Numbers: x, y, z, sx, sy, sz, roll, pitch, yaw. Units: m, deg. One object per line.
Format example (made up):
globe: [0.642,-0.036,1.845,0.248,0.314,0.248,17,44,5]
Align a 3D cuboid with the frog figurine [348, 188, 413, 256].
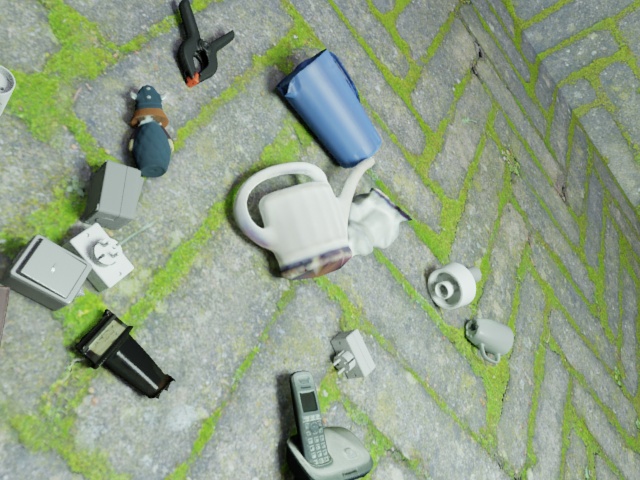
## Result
frog figurine: [0.098,-0.022,1.108,0.160,0.124,0.135,-51,124,-5]

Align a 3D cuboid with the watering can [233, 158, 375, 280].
watering can: [0.003,-0.050,0.989,0.350,0.103,0.225,-15,83,-33]
